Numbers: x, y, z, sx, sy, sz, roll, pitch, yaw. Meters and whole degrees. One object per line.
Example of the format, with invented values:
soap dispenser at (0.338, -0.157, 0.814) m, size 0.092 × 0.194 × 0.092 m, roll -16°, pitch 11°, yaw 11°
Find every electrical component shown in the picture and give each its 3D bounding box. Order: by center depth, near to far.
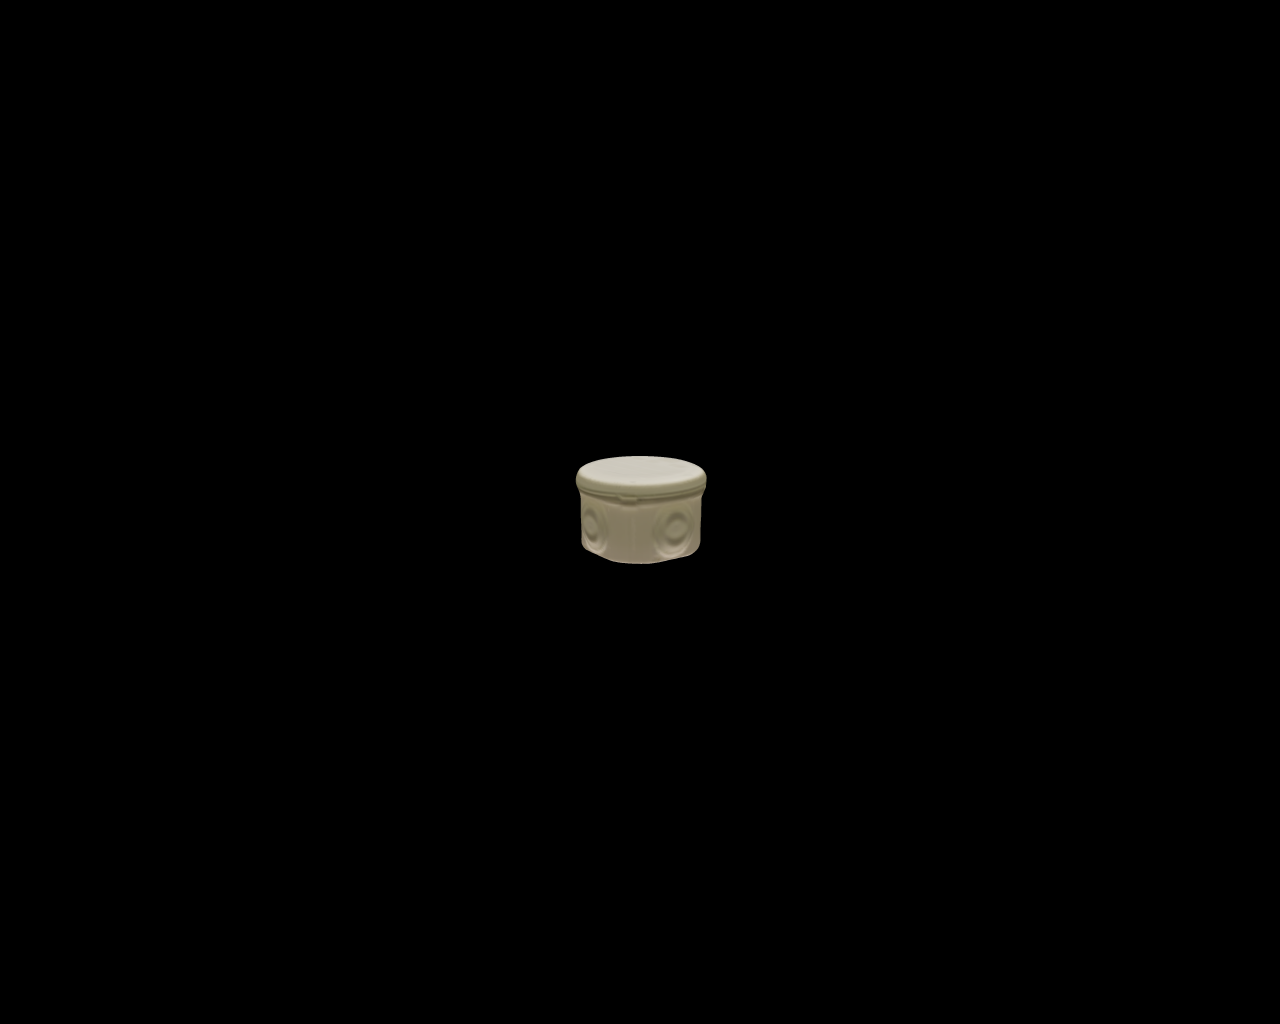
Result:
electrical component at (0.001, -0.003, 0.650) m, size 0.080 × 0.051 × 0.080 m, roll 0°, pitch 15°, yaw 0°
